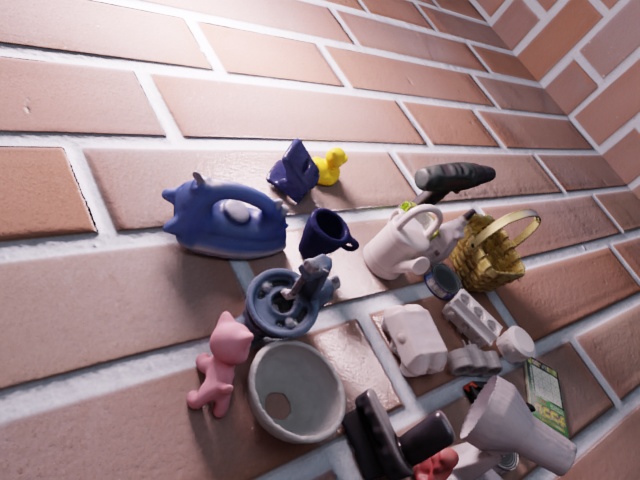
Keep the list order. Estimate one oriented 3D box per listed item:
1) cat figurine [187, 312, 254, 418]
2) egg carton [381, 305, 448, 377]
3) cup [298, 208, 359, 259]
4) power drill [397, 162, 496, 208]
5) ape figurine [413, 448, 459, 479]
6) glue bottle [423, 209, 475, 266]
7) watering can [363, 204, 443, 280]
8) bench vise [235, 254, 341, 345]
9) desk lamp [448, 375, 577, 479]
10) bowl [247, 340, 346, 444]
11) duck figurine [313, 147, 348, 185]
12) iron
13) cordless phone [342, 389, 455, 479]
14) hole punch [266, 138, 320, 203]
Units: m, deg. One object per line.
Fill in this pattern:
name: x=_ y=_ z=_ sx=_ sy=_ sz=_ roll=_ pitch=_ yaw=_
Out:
cat figurine: x=-0.136 y=0.176 z=0.838 sx=0.067 sy=0.117 sz=0.127 roll=22 pitch=42 yaw=-23
egg carton: x=0.184 y=0.196 z=1.128 sx=0.107 sy=0.069 sz=0.150 roll=2 pitch=53 yaw=-39
cup: x=0.010 y=0.004 z=1.142 sx=0.118 sy=0.094 sz=0.091 roll=30 pitch=40 yaw=-14
power drill: x=0.296 y=-0.115 z=1.403 sx=0.230 sy=0.208 sz=0.075 roll=0 pitch=54 yaw=-40
ape figurine: x=0.193 y=0.372 z=0.954 sx=0.076 sy=0.092 sz=0.078 roll=26 pitch=41 yaw=-18
glue bottle: x=0.303 y=-0.015 z=1.344 sx=0.037 sy=0.173 sz=0.078 roll=-14 pitch=64 yaw=-46
watering can: x=0.188 y=0.000 z=1.216 sx=0.101 sy=0.193 sz=0.172 roll=-5 pitch=57 yaw=-42
bench vise: x=-0.034 y=0.074 z=0.939 sx=0.121 sy=0.219 sz=0.208 roll=43 pitch=38 yaw=2
desk lamp: x=0.305 y=0.353 z=0.967 sx=0.203 sy=0.213 sz=0.118 roll=43 pitch=38 yaw=1
bowl: x=-0.047 y=0.243 z=0.885 sx=0.168 sy=0.074 sz=0.167 roll=23 pitch=42 yaw=-22
duck figurine: x=0.021 y=-0.180 z=1.330 sx=0.105 sy=0.086 sz=0.077 roll=-11 pitch=61 yaw=-45
iron: x=-0.143 y=-0.049 z=1.025 sx=0.259 sy=0.141 sz=0.118 roll=12 pitch=47 yaw=-32
cordless phone: x=0.130 y=0.289 z=0.903 sx=0.094 sy=0.184 sz=0.147 roll=-6 pitch=58 yaw=-43
hole punch: x=-0.046 y=-0.153 z=1.244 sx=0.101 sy=0.091 sz=0.109 roll=35 pitch=39 yaw=-9
